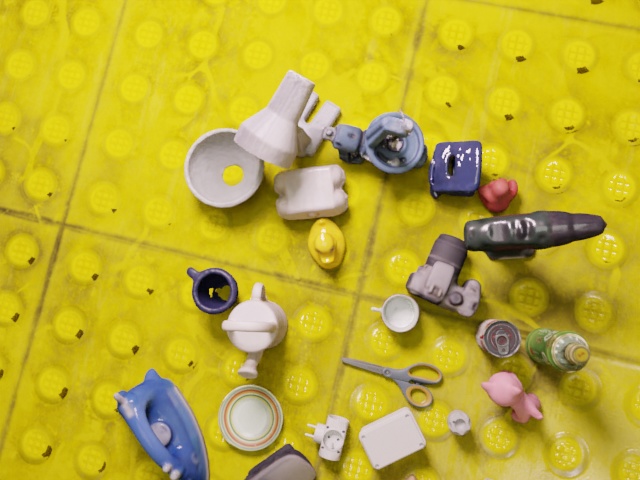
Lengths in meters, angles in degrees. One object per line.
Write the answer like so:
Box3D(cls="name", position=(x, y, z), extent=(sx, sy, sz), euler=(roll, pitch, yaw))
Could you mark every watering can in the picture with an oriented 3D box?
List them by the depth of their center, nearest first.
Box3D(cls="watering can", position=(-0.125, 0.173, 1.095), extent=(0.101, 0.194, 0.173), euler=(-18, 82, 4))

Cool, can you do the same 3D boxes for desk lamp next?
Box3D(cls="desk lamp", position=(-0.061, -0.231, 1.123), extent=(0.118, 0.213, 0.203), euler=(32, 88, 8))

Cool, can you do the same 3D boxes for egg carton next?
Box3D(cls="egg carton", position=(-0.019, -0.097, 1.177), extent=(0.150, 0.069, 0.107), euler=(-7, 83, 5))

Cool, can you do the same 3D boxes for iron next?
Box3D(cls="iron", position=(-0.309, 0.386, 1.116), extent=(0.118, 0.141, 0.258), euler=(-37, 82, 1))

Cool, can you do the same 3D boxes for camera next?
Box3D(cls="camera", position=(0.254, 0.065, 1.116), extent=(0.143, 0.101, 0.137), euler=(22, 86, 8))

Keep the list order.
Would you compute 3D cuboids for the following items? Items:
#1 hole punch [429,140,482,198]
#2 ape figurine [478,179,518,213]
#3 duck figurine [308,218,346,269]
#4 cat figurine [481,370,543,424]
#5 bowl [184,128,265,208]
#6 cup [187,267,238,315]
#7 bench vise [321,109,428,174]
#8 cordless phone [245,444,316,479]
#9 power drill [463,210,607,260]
Box3D(cls="hole punch", position=(0.269, -0.141, 1.143), extent=(0.101, 0.091, 0.109), euler=(4, 84, 6))
Box3D(cls="ape figurine", position=(0.353, -0.096, 1.129), extent=(0.077, 0.092, 0.076), euler=(10, 85, 7))
Box3D(cls="duck figurine", position=(0.011, 0.004, 1.155), extent=(0.077, 0.086, 0.104), euler=(-10, 83, 5))
Box3D(cls="cat figurine", position=(0.362, 0.292, 1.072), extent=(0.127, 0.118, 0.067), euler=(40, 89, 9))
Box3D(cls="bowl", position=(-0.192, -0.144, 1.196), extent=(0.167, 0.075, 0.167), euler=(-1, 84, 6))
Box3D(cls="cup", position=(-0.213, 0.097, 1.162), extent=(0.117, 0.095, 0.092), euler=(36, 88, 8))
Box3D(cls="bench vise", position=(0.107, -0.186, 1.098), extent=(0.207, 0.220, 0.121), euler=(-8, 83, 5))
Box3D(cls="cordless phone", position=(-0.090, 0.464, 1.064), extent=(0.147, 0.185, 0.094), euler=(-40, 81, 0))
Box3D(cls="power drill", position=(0.376, -0.010, 1.058), extent=(0.229, 0.208, 0.076), euler=(-5, 83, 5))
